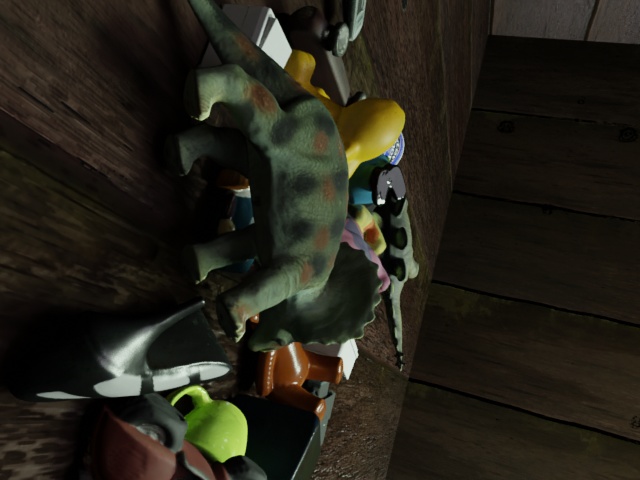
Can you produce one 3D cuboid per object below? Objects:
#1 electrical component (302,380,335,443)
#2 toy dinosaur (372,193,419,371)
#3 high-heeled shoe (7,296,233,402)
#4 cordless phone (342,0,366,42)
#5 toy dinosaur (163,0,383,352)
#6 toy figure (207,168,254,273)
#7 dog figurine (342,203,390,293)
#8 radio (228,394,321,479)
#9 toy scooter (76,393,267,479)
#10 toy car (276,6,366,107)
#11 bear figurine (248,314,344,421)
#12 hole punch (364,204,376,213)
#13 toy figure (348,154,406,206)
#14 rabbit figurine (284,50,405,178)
[{"bbox_3d":[-0.019,0.321,0.999,0.115,0.058,0.134,18,84,-73],"label":"electrical component"},{"bbox_3d":[0.146,0.027,1.114,0.198,0.105,0.471,41,42,-74],"label":"toy dinosaur"},{"bbox_3d":[-0.161,0.110,0.474,0.145,0.086,0.248,-27,162,-18],"label":"high-heeled shoe"},{"bbox_3d":[0.028,-0.340,0.711,0.184,0.089,0.146,88,22,-47],"label":"cordless phone"},{"bbox_3d":[-0.033,-0.049,0.501,0.192,0.131,0.404,-14,113,-36],"label":"toy dinosaur"},{"bbox_3d":[-0.089,-0.043,0.585,0.064,0.058,0.154,-160,-102,-70],"label":"toy figure"},{"bbox_3d":[-0.001,-0.002,0.710,0.219,0.108,0.191,38,37,-48],"label":"dog figurine"},{"bbox_3d":[-0.096,0.298,0.641,0.229,0.131,0.073,-54,149,-52],"label":"radio"},{"bbox_3d":[-0.146,0.226,0.479,0.183,0.075,0.135,44,77,-21],"label":"toy scooter"},{"bbox_3d":[0.007,-0.223,0.699,0.202,0.089,0.053,52,54,-65],"label":"toy car"},{"bbox_3d":[-0.035,0.137,0.738,0.120,0.132,0.195,-54,155,-52],"label":"bear figurine"},{"bbox_3d":[0.027,-0.045,0.901,0.115,0.092,0.142,-55,173,23],"label":"hole punch"},{"bbox_3d":[0.034,-0.096,0.721,0.082,0.180,0.089,14,94,-41],"label":"toy figure"},{"bbox_3d":[0.010,-0.135,0.633,0.121,0.173,0.162,78,25,-58],"label":"rabbit figurine"}]
